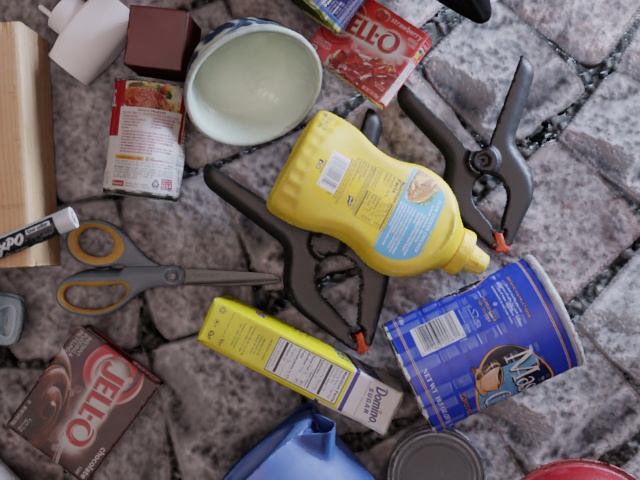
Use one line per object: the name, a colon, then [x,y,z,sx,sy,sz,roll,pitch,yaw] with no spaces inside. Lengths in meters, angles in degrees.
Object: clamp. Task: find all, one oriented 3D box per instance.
clamp: [0.132,-0.072,0.937,0.120,0.039,0.171,-4,86,14]
clamp: [-0.006,0.001,0.941,0.164,0.036,0.210,-12,88,-1]

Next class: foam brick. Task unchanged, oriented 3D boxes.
foam brick: [-0.137,-0.170,0.932,0.051,0.078,0.053,8,90,1]

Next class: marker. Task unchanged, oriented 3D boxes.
marker: [-0.257,0.004,0.876,0.121,0.020,0.020,-22,88,2]

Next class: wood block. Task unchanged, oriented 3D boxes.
wood block: [-0.287,-0.078,0.933,0.091,0.090,0.206,-3,89,2]

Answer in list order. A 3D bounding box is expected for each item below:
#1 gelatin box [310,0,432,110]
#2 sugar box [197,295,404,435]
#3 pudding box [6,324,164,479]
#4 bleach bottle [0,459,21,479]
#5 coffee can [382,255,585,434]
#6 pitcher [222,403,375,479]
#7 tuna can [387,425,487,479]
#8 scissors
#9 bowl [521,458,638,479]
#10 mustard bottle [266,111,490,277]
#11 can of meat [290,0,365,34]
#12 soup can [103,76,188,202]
gelatin box: [0.041,-0.169,0.936,0.089,0.030,0.073,38,93,18]
sugar box: [-0.015,0.104,0.915,0.176,0.093,0.048,24,91,2]
pudding box: [-0.208,0.145,0.951,0.090,0.039,0.113,36,91,3]
bleach bottle: [-0.271,0.282,0.943,0.102,0.068,0.251,-43,89,-1]
coffee can: [0.136,0.088,0.901,0.140,0.103,0.103,-26,88,3]
pitcher: [0.016,0.272,0.903,0.145,0.149,0.243,-42,91,-13]
tuna can: [0.102,0.205,0.937,0.086,0.033,0.086,0,89,3]
scissors: [-0.143,0.015,0.961,0.202,0.016,0.096,-14,89,3]
bowl: [0.229,0.274,0.919,0.162,0.055,0.162,0,90,3]
mustard bottle: [0.058,-0.023,0.901,0.191,0.058,0.096,29,77,-7]
can of meat: [0.009,-0.234,0.916,0.084,0.102,0.057,-50,129,5]
soup can: [-0.152,-0.088,0.937,0.068,0.068,0.102,7,90,3]
